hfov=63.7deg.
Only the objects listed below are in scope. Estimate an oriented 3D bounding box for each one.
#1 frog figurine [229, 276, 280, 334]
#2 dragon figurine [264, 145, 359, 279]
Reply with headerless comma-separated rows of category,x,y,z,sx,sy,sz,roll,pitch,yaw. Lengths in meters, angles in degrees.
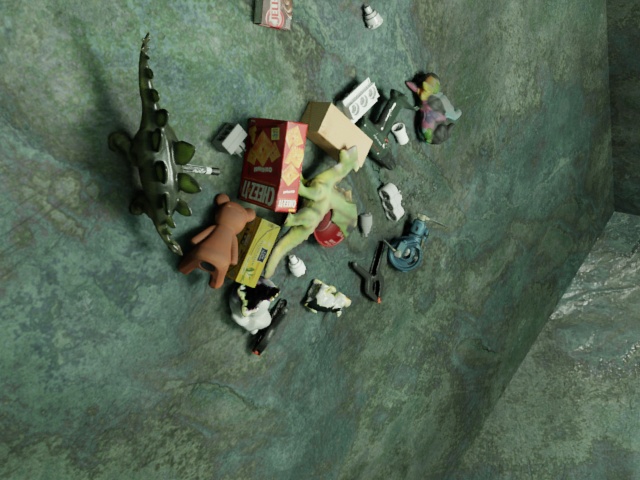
frog figurine,-0.178,0.173,1.377,0.123,0.140,0.156,31,-30,9
dragon figurine,0.004,-0.070,1.399,0.242,0.409,0.123,17,3,-27
